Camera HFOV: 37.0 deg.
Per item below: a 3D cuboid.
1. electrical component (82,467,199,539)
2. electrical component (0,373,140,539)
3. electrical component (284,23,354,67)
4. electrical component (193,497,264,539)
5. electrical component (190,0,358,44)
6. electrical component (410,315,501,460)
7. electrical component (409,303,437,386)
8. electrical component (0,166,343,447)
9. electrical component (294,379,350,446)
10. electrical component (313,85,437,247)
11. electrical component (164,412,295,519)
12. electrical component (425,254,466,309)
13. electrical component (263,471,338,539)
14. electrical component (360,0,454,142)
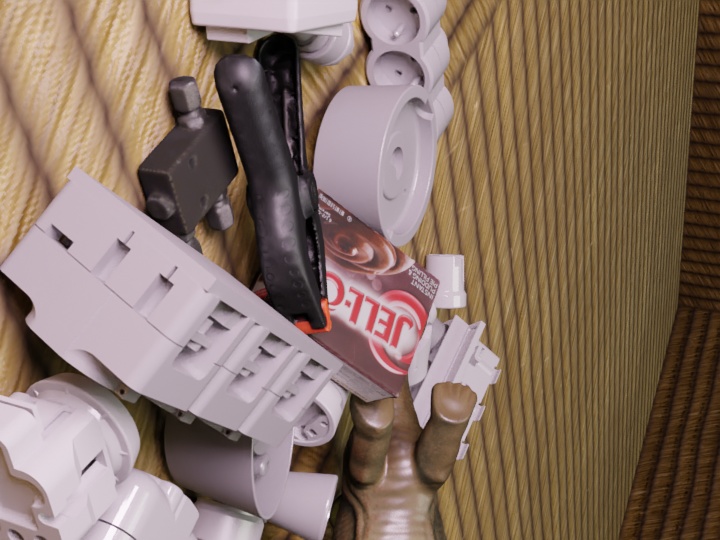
[{"bbox_3d":[-0.115,0.133,0.517,0.095,0.054,0.059,73,34,-49],"label":"electrical component"},{"bbox_3d":[-0.131,0.080,0.453,0.057,0.058,0.078,-50,142,-48],"label":"electrical component"},{"bbox_3d":[-0.029,-0.143,0.645,0.061,0.035,0.035,-2,100,-65],"label":"electrical component"},{"bbox_3d":[-0.083,0.164,0.624,0.045,0.045,0.055,45,57,-64],"label":"electrical component"},{"bbox_3d":[-0.046,-0.151,0.559,0.096,0.062,0.061,-35,131,-61],"label":"electrical component"},{"bbox_3d":[0.069,0.108,0.924,0.063,0.079,0.121,41,55,-16],"label":"electrical component"},{"bbox_3d":[0.039,0.042,0.880,0.079,0.043,0.077,-50,144,-52],"label":"electrical component"},{"bbox_3d":[-0.082,0.027,0.493,0.061,0.089,0.150,-52,155,-3],"label":"electrical component"},{"bbox_3d":[-0.034,0.079,0.699,0.047,0.055,0.055,-63,153,-46],"label":"electrical component"},{"bbox_3d":[0.005,-0.073,0.724,0.108,0.060,0.108,10,90,-68],"label":"electrical component"},{"bbox_3d":[-0.065,0.086,0.609,0.099,0.064,0.099,9,90,-68],"label":"electrical component"},{"bbox_3d":[0.076,0.010,0.967,0.040,0.040,0.046,-10,102,-67],"label":"electrical component"},{"bbox_3d":[-0.050,0.141,0.667,0.044,0.065,0.044,14,90,-87],"label":"electrical component"},{"bbox_3d":[0.041,-0.160,0.788,0.073,0.052,0.138,-58,149,-45],"label":"electrical component"}]
